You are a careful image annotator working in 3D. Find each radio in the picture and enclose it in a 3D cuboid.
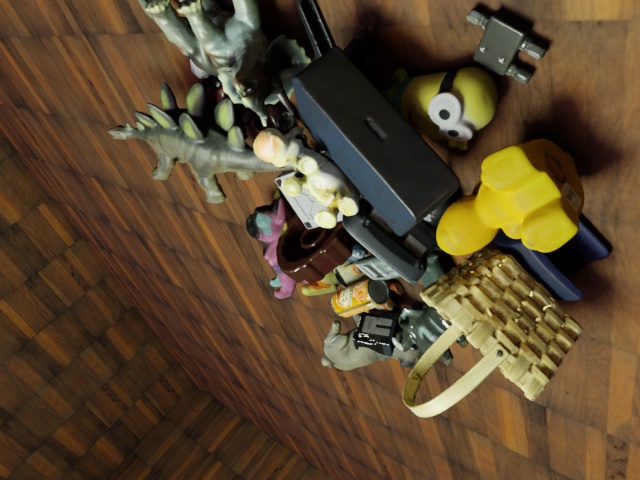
[{"bbox_3d":[0.064,-0.116,0.676,0.229,0.073,0.131,52,174,11],"label":"radio"}]

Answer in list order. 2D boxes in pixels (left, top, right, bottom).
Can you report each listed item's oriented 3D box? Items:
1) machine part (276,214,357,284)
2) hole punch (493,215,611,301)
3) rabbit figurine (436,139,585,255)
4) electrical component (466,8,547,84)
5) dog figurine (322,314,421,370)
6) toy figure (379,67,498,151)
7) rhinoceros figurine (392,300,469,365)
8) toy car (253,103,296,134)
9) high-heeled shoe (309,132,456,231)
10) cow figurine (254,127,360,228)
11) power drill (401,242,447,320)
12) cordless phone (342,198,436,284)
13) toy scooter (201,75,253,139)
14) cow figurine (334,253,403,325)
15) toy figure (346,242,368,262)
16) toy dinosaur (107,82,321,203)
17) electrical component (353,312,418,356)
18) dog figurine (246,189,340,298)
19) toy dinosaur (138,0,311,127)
[{"bbox_3d":[-0.002,-0.003,0.963,0.056,0.179,0.179,43,155,-29],"label":"machine part"},{"bbox_3d":[0.296,0.022,0.715,0.142,0.092,0.116,42,155,-4],"label":"hole punch"},{"bbox_3d":[0.214,-0.048,0.650,0.122,0.162,0.173,45,129,-6],"label":"rabbit figurine"},{"bbox_3d":[0.198,-0.213,0.589,0.094,0.021,0.063,36,151,12],"label":"electrical component"},{"bbox_3d":[0.116,0.241,1.156,0.191,0.172,0.121,22,157,46],"label":"dog figurine"},{"bbox_3d":[0.133,-0.171,0.669,0.082,0.089,0.180,26,176,-36],"label":"toy figure"},{"bbox_3d":[0.184,0.147,0.891,0.112,0.073,0.190,34,149,3],"label":"rhinoceros figurine"},{"bbox_3d":[-0.051,-0.150,0.956,0.089,0.053,0.201,13,135,51],"label":"toy car"},{"bbox_3d":[0.094,-0.099,0.820,0.249,0.086,0.145,28,155,28],"label":"high-heeled shoe"},{"bbox_3d":[-0.014,-0.102,0.753,0.167,0.098,0.068,44,121,-14],"label":"cow figurine"},{"bbox_3d":[0.191,0.093,0.950,0.232,0.086,0.207,-3,123,52],"label":"power drill"},{"bbox_3d":[0.081,0.008,0.841,0.146,0.089,0.184,38,160,-9],"label":"cordless phone"},{"bbox_3d":[-0.170,-0.227,0.976,0.135,0.075,0.184,57,154,-13],"label":"toy scooter"},{"bbox_3d":[0.099,0.109,1.083,0.127,0.085,0.194,-14,121,50],"label":"cow figurine"},{"bbox_3d":[0.042,0.011,1.012,0.155,0.058,0.064,29,138,67],"label":"toy figure"},{"bbox_3d":[-0.193,-0.161,0.919,0.472,0.105,0.198,14,147,23],"label":"toy dinosaur"},{"bbox_3d":[0.128,0.179,1.021,0.119,0.075,0.047,9,142,21],"label":"electrical component"},{"bbox_3d":[-0.052,0.005,1.116,0.108,0.192,0.219,-111,16,-70],"label":"dog figurine"},{"bbox_3d":[-0.154,-0.300,0.818,0.405,0.131,0.192,38,163,47],"label":"toy dinosaur"}]
